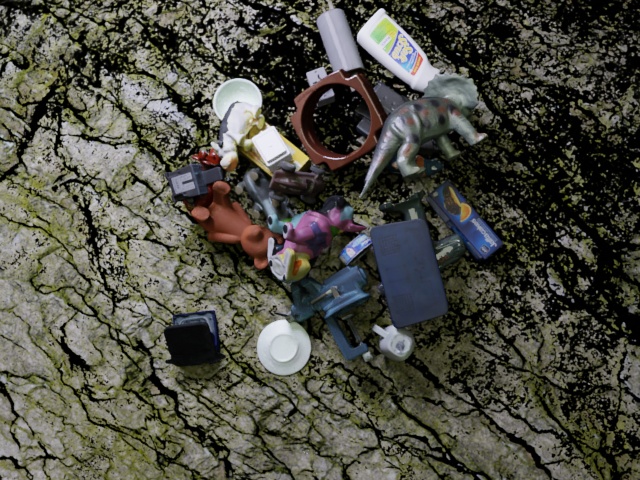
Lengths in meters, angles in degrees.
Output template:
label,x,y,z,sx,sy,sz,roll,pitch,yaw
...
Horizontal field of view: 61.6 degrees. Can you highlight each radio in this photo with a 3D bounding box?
label,x,y,z,sx,sy,sz,roll,pitch,yaw
radio,0.198,0.070,1.191,0.131,0.073,0.229,-15,86,9

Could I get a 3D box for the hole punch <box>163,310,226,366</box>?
label,x,y,z,sx,sy,sz,roll,pitch,yaw
hole punch,-0.296,0.229,1.266,0.142,0.092,0.115,-7,111,0

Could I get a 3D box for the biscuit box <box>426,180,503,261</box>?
label,x,y,z,sx,sy,sz,roll,pitch,yaw
biscuit box,0.340,-0.044,1.271,0.063,0.059,0.203,-38,81,-3

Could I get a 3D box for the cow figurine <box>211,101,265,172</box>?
label,x,y,z,sx,sy,sz,roll,pitch,yaw
cow figurine,-0.207,-0.247,1.264,0.098,0.068,0.167,24,79,16

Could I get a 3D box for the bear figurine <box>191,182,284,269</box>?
label,x,y,z,sx,sy,sz,roll,pitch,yaw
bear figurine,-0.188,-0.028,1.269,0.196,0.131,0.120,31,66,14

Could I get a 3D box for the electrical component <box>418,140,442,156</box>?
label,x,y,z,sx,sy,sz,roll,pitch,yaw
electrical component,0.252,-0.232,1.308,0.094,0.021,0.063,5,41,-4

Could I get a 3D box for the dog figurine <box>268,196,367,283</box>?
label,x,y,z,sx,sy,sz,roll,pitch,yaw
dog figurine,-0.003,-0.004,1.237,0.219,0.109,0.191,-7,107,-29

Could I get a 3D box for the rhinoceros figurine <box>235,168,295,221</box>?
label,x,y,z,sx,sy,sz,roll,pitch,yaw
rhinoceros figurine,-0.119,-0.086,1.283,0.073,0.112,0.190,-41,90,14

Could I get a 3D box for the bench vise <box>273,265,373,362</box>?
label,x,y,z,sx,sy,sz,roll,pitch,yaw
bench vise,0.035,0.178,1.229,0.224,0.128,0.240,-29,77,2

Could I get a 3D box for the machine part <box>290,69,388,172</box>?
label,x,y,z,sx,sy,sz,roll,pitch,yaw
machine part,0.049,-0.281,1.272,0.201,0.087,0.201,-28,92,25

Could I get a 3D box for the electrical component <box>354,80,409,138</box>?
label,x,y,z,sx,sy,sz,roll,pitch,yaw
electrical component,0.151,-0.308,1.325,0.115,0.058,0.134,34,84,10

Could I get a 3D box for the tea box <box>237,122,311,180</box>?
label,x,y,z,sx,sy,sz,roll,pitch,yaw
tea box,-0.115,-0.207,1.320,0.170,0.068,0.098,42,86,10

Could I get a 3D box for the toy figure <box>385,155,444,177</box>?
label,x,y,z,sx,sy,sz,roll,pitch,yaw
toy figure,0.219,-0.184,1.300,0.155,0.057,0.064,15,62,9

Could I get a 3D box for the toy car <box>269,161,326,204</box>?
label,x,y,z,sx,sy,sz,roll,pitch,yaw
toy car,-0.047,-0.130,1.242,0.053,0.202,0.089,30,105,24

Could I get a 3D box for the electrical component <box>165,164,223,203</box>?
label,x,y,z,sx,sy,sz,roll,pitch,yaw
electrical component,-0.282,-0.132,1.213,0.119,0.048,0.074,-10,96,18

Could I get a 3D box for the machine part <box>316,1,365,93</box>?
label,x,y,z,sx,sy,sz,roll,pitch,yaw
machine part,0.051,-0.483,1.347,0.079,0.079,0.243,-18,83,1

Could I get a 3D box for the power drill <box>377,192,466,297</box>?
label,x,y,z,sx,sy,sz,roll,pitch,yaw
power drill,0.209,0.003,1.263,0.232,0.086,0.207,-21,76,1

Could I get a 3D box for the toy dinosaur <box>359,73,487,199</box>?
label,x,y,z,sx,sy,sz,roll,pitch,yaw
toy dinosaur,0.223,-0.250,1.204,0.405,0.131,0.192,-25,81,-22

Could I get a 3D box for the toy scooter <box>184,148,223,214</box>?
label,x,y,z,sx,sy,sz,roll,pitch,yaw
toy scooter,-0.281,-0.151,1.289,0.075,0.135,0.184,21,84,5

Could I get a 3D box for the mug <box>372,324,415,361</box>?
label,x,y,z,sx,sy,sz,roll,pitch,yaw
mug,0.168,0.225,1.217,0.109,0.107,0.081,40,84,6
